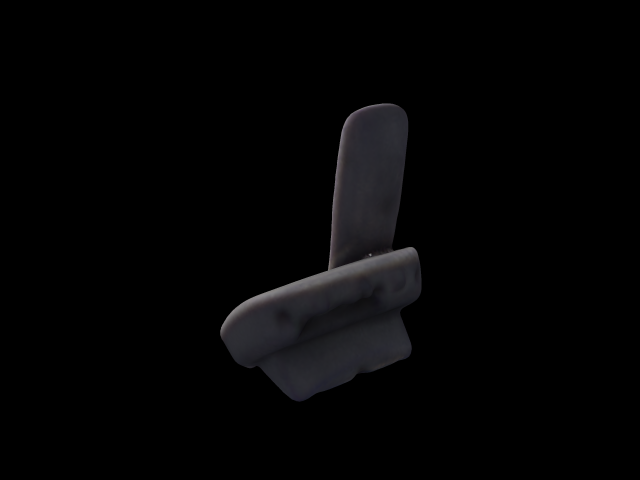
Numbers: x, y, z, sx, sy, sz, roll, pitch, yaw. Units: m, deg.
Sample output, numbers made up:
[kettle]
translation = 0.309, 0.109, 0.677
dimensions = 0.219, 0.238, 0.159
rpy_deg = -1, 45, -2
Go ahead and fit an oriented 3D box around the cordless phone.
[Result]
[cordless phone]
translation = 0.004, 0.001, 0.400
dimensions = 0.148, 0.185, 0.093
rpy_deg = -17, 27, -37
